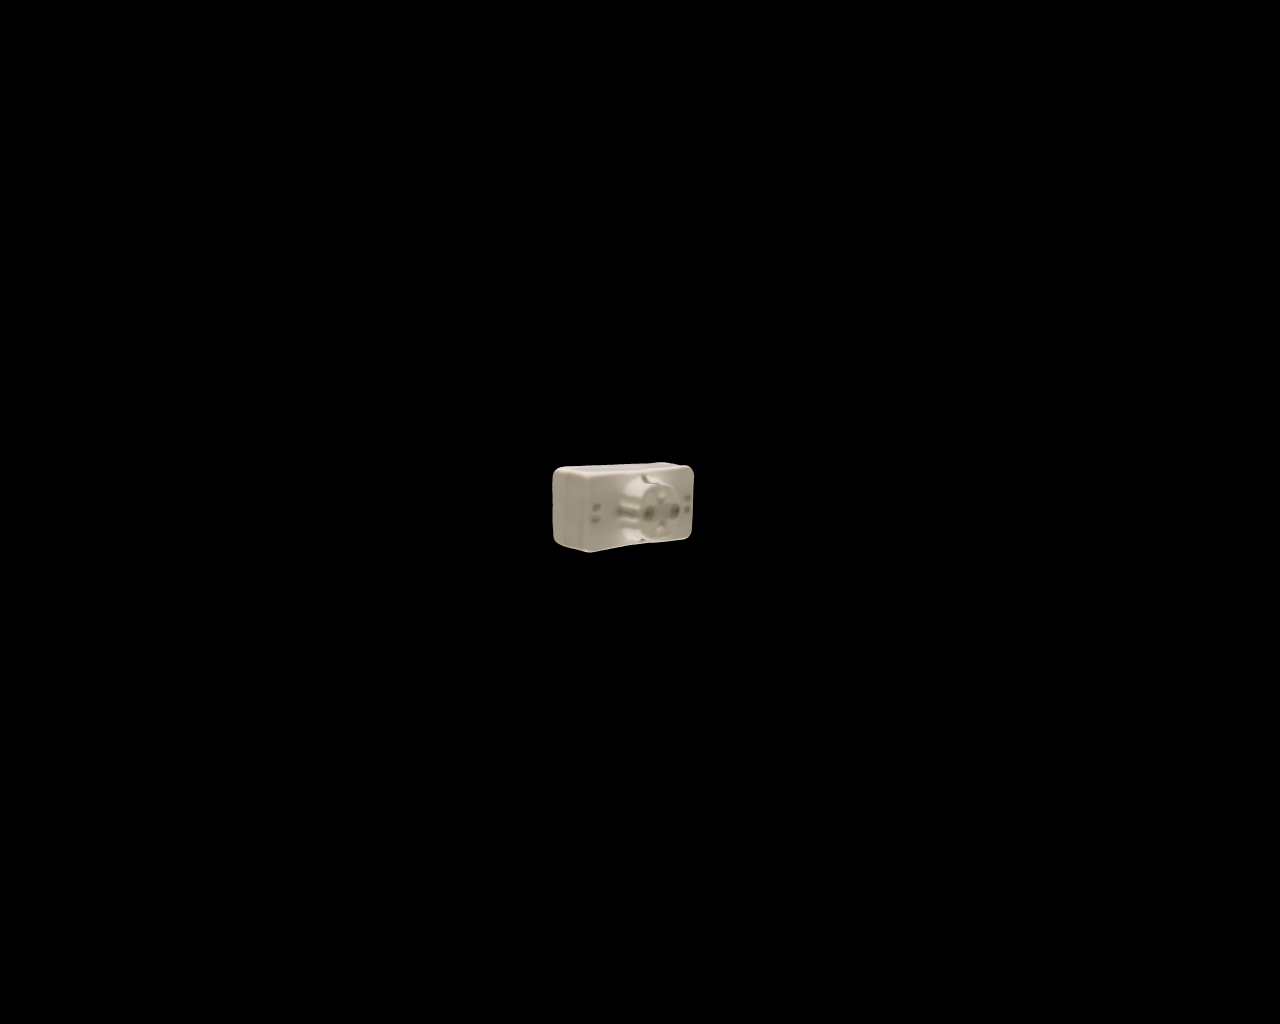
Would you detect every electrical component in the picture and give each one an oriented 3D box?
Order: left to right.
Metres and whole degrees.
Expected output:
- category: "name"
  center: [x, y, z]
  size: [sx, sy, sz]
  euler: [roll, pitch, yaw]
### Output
- category: "electrical component"
  center: [0.001, -0.003, 0.650]
  size: [0.083, 0.047, 0.076]
  euler: [-6, 10, -36]
